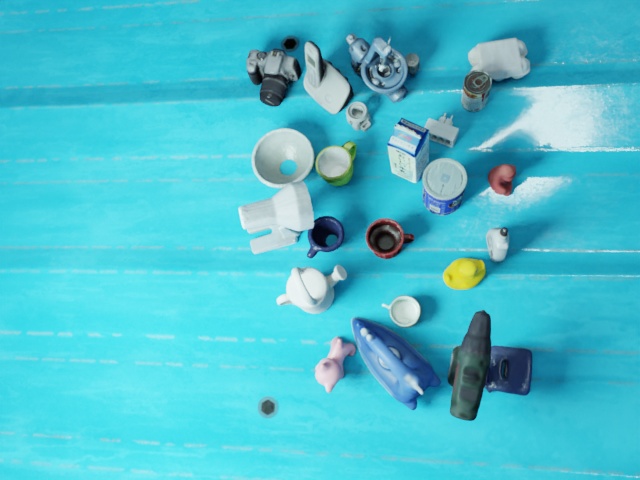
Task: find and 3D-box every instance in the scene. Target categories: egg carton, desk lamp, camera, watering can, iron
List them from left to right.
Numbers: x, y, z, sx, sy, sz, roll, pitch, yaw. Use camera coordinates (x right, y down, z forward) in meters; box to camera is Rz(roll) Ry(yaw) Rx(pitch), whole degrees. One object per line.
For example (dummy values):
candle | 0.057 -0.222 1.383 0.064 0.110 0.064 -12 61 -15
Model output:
camera | -0.138 -0.445 1.564 0.143 0.101 0.137 11 79 12
desk lamp | -0.104 -0.052 1.406 0.203 0.214 0.118 -17 74 5
watering can | -0.022 0.110 1.364 0.173 0.194 0.100 -45 74 -3
iron | 0.155 0.268 1.325 0.119 0.141 0.258 -45 74 -3
egg carton | 0.463 -0.464 1.486 0.150 0.069 0.107 -7 76 8

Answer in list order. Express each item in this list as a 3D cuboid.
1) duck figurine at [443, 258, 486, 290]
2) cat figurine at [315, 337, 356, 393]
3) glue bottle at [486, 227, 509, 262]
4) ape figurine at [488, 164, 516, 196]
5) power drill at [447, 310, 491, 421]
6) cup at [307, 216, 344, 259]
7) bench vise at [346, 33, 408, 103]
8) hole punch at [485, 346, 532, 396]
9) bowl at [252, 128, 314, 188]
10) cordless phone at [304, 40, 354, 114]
duck figurine | 0.347 0.076 1.368 0.104 0.086 0.077 -20 74 4
cat figurine | 0.030 0.292 1.352 0.067 0.118 0.128 21 81 14
glue bottle | 0.417 -0.001 1.329 0.037 0.173 0.078 -8 75 8
ape figurine | 0.452 -0.157 1.403 0.078 0.092 0.076 -43 74 -2
power drill | 0.329 0.276 1.259 0.075 0.208 0.230 10 78 12
cup | 0.013 0.005 1.435 0.091 0.095 0.118 35 84 15
bench vise | 0.132 -0.459 1.461 0.207 0.220 0.121 30 83 15
hole punch | 0.425 0.298 1.299 0.101 0.091 0.109 6 78 11
bowl | -0.092 -0.206 1.513 0.167 0.075 0.167 -2 76 9
cordless phone | 0.014 -0.426 1.491 0.147 0.185 0.094 43 87 16
